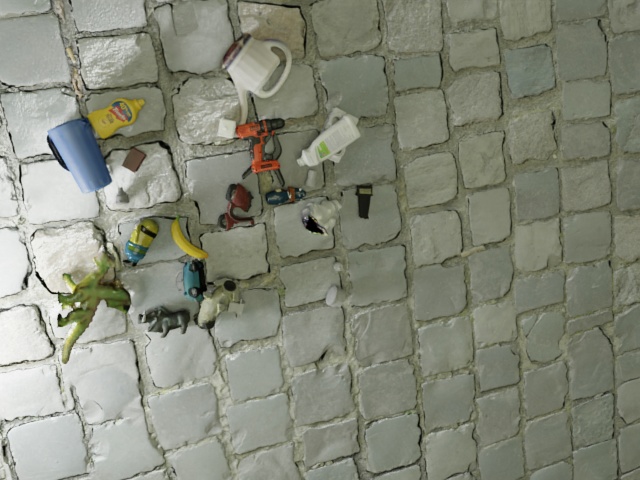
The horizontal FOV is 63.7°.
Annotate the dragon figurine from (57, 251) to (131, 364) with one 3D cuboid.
[{"bbox_3d":[-0.808,0.238,1.855,0.243,0.123,0.407,-1,101,-22],"label":"dragon figurine"}]

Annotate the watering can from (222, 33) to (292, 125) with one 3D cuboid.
[{"bbox_3d":[-0.257,-0.589,1.859,0.223,0.105,0.346,36,99,-16],"label":"watering can"}]

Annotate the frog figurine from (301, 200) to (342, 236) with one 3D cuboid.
[{"bbox_3d":[0.006,-0.101,2.016,0.137,0.120,0.163,38,53,-9],"label":"frog figurine"}]
